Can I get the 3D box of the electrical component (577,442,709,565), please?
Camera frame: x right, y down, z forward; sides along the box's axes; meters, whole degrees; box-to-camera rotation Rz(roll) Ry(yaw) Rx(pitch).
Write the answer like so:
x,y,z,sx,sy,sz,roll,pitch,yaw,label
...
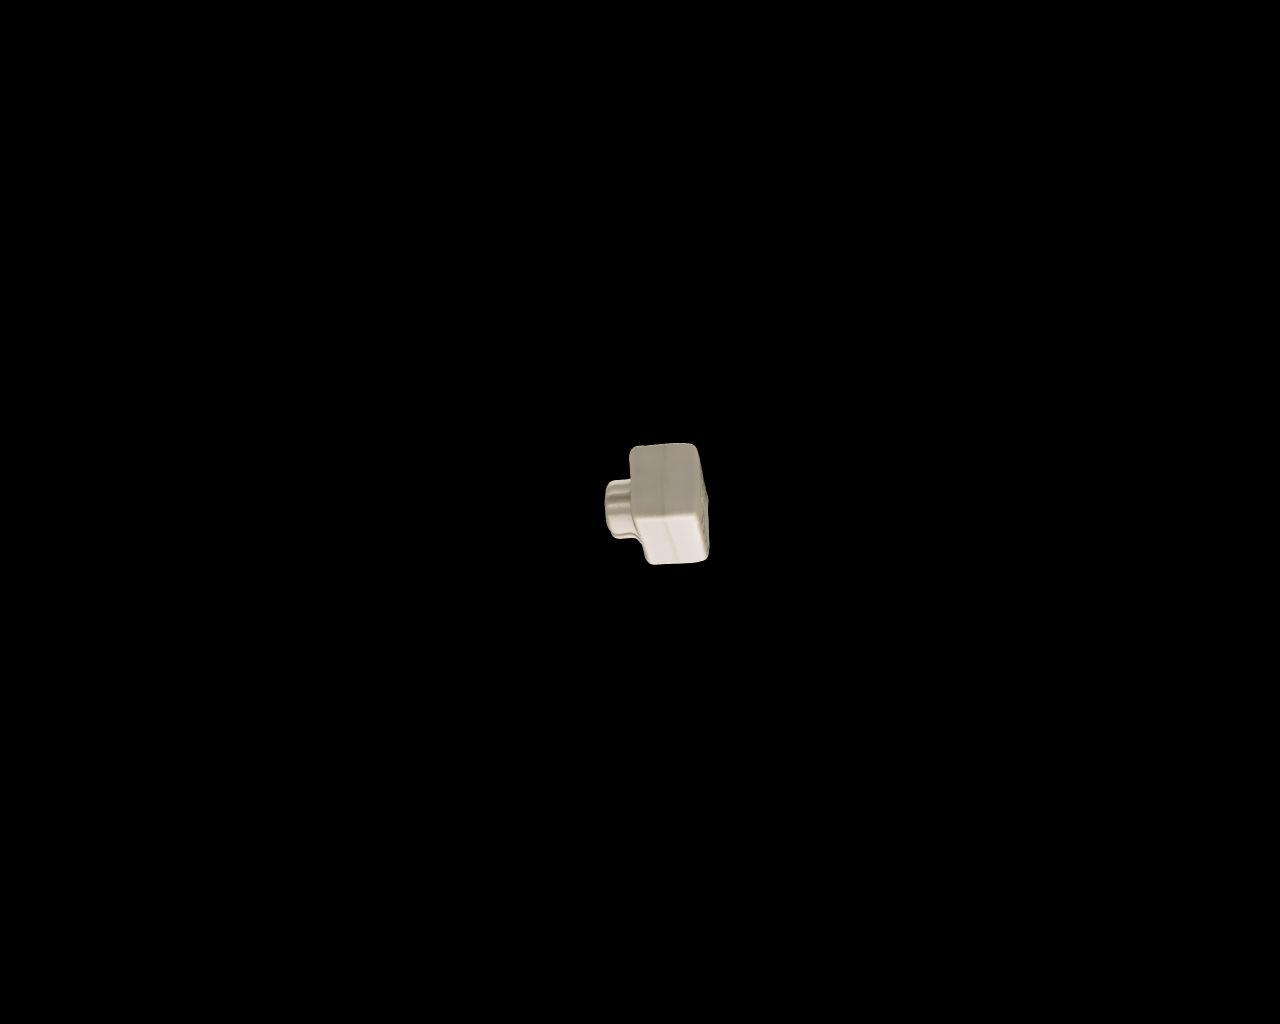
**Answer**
x,y,z,sx,sy,sz,roll,pitch,yaw,label
0.001,-0.003,0.650,0.076,0.047,0.083,-3,-22,7,electrical component
